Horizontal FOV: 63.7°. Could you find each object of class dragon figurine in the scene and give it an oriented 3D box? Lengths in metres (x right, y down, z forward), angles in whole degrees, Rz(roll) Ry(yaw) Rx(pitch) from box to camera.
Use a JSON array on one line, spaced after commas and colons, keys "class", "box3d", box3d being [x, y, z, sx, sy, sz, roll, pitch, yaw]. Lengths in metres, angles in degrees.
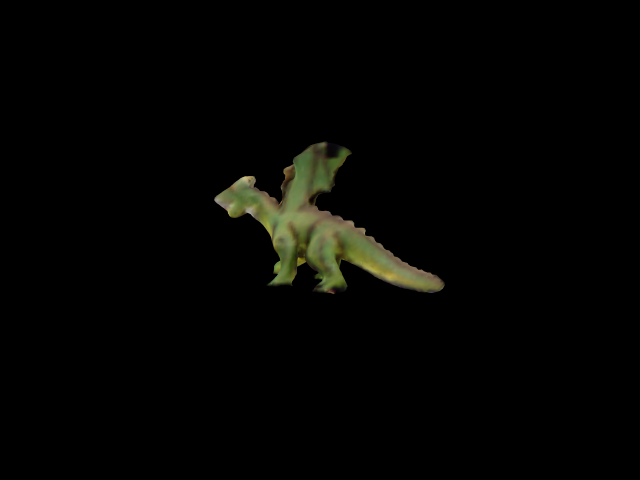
[{"class": "dragon figurine", "box3d": [0.003, -0.043, 0.850, 0.410, 0.243, 0.122, 1, 1, 25]}]
